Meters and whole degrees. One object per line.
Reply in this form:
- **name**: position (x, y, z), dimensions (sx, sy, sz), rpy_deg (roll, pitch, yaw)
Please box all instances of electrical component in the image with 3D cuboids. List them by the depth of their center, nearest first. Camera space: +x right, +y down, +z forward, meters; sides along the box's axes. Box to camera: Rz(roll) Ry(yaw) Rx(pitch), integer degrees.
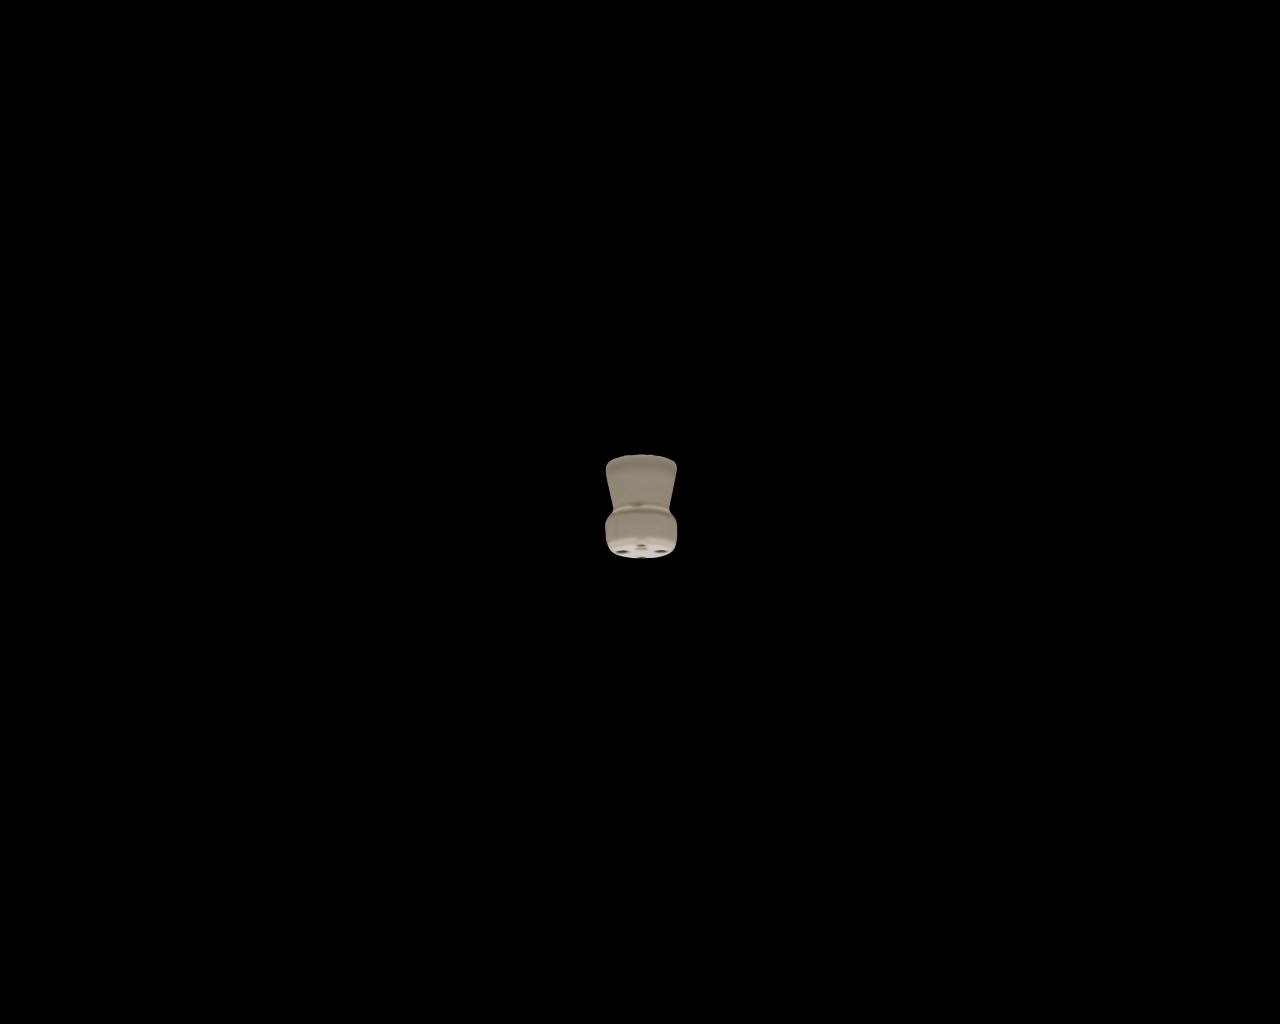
- **electrical component**: position (0.001, -0.003, 0.650), dimensions (0.045, 0.055, 0.045), rpy_deg (0, -15, 0)
